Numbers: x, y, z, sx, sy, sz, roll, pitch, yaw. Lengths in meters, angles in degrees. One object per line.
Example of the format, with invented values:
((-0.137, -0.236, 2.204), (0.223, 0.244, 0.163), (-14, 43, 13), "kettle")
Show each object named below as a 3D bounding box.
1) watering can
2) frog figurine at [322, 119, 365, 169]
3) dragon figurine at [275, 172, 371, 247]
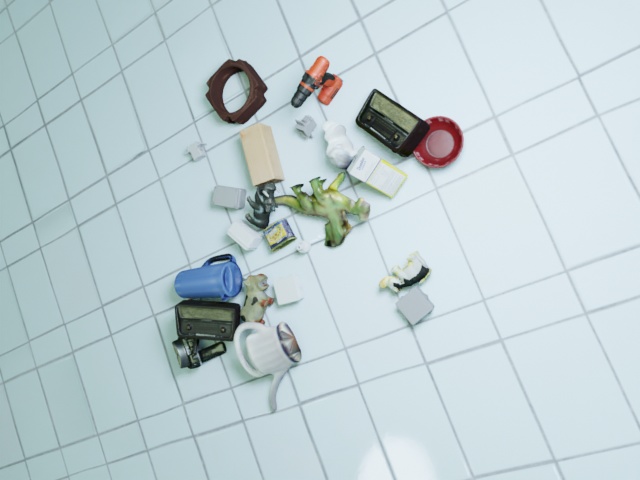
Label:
((-0.163, 0.429, 1.824), (0.223, 0.345, 0.105), (-25, 10, 14), "watering can")
((0.058, -0.313, 1.696), (0.120, 0.159, 0.140), (-51, 1, 46), "frog figurine")
((0.005, -0.088, 1.752), (0.406, 0.243, 0.123), (-19, 0, 39), "dragon figurine")
